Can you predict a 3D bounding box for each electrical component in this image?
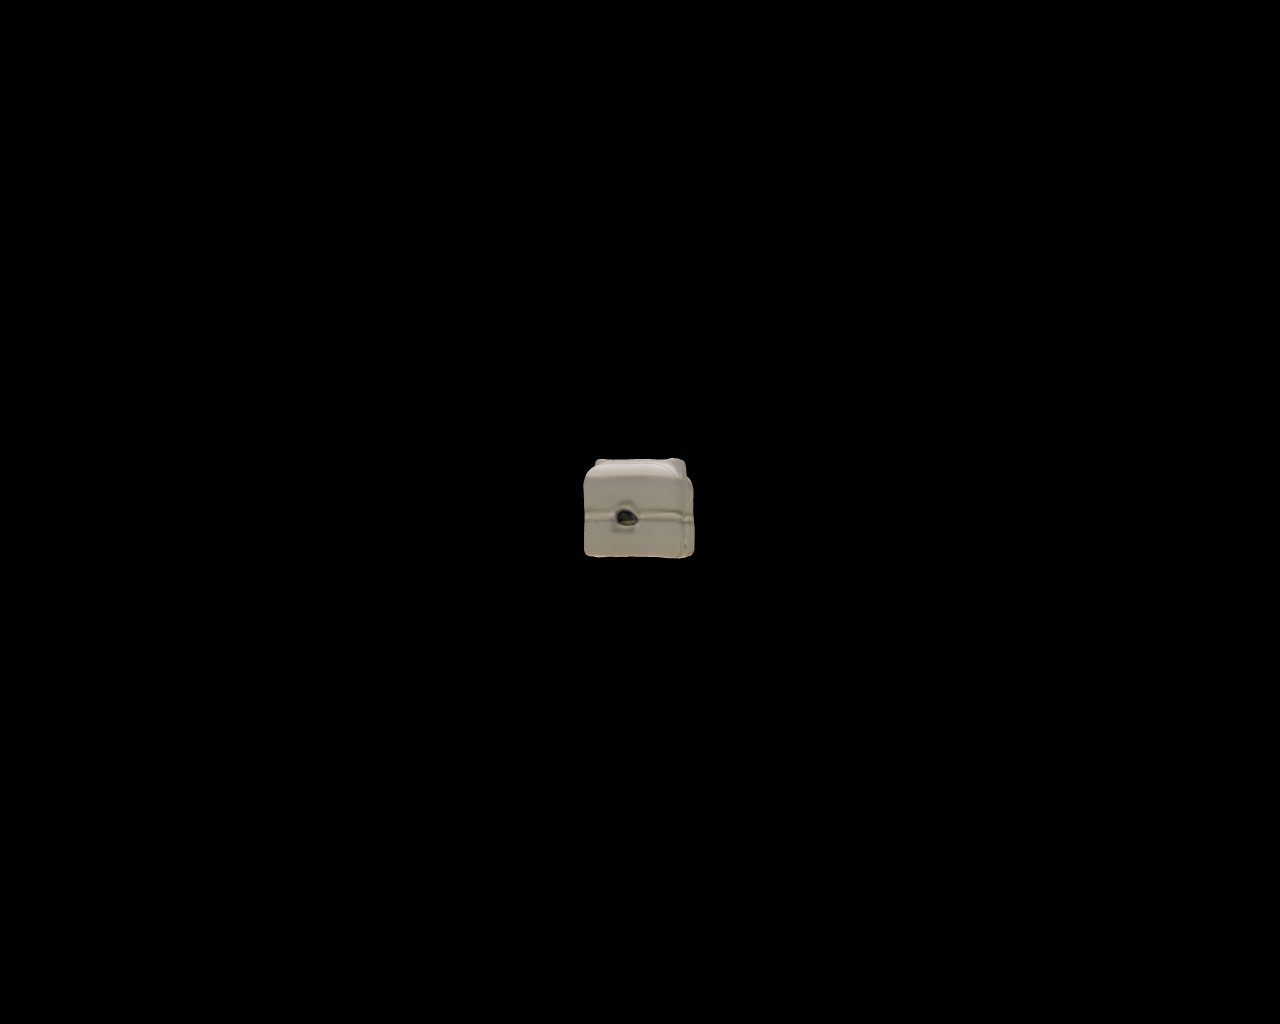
[{"bbox_3d":[0.001,-0.003,0.650,0.054,0.059,0.095,0,-2,11],"label":"electrical component"}]
